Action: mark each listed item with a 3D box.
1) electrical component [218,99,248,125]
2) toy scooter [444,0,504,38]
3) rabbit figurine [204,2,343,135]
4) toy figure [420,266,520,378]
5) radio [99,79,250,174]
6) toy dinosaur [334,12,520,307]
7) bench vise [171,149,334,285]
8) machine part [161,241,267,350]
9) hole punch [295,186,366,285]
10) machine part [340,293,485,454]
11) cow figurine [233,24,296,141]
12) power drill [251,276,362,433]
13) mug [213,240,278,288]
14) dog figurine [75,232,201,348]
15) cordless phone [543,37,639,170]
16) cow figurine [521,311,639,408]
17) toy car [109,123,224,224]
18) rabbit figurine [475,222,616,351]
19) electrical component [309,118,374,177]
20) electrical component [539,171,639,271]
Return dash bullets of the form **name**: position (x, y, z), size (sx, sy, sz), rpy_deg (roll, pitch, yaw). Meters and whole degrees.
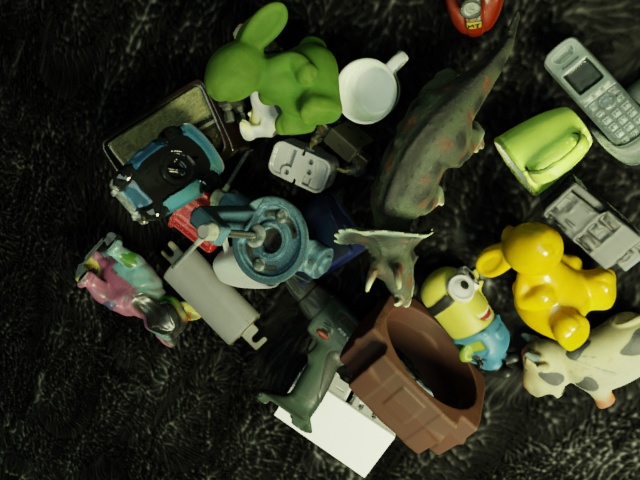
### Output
- **electrical component**: position (-0.139, -0.225, 0.828), size (0.021, 0.063, 0.094), rpy_deg (-11, 92, 24)
- **toy scooter**: position (0.183, -0.341, 0.641), size (0.075, 0.135, 0.183), rpy_deg (0, 107, 18)
- **rabbit figurine**: position (-0.064, -0.223, 0.704), size (0.121, 0.170, 0.159), rpy_deg (13, 101, 62)
- **toy figure**: position (0.220, 0.122, 0.799), size (0.089, 0.082, 0.180), rpy_deg (-29, 97, 22)
- **radio**: position (-0.236, -0.155, 0.882), size (0.230, 0.073, 0.131), rpy_deg (-24, 97, 24)
- **toy dinosaur**: position (0.136, -0.106, 0.699), size (0.131, 0.192, 0.404), rpy_deg (25, 114, 9)
- **bench vise**: position (-0.099, -0.021, 0.736), size (0.224, 0.240, 0.129), rpy_deg (44, 108, 20)
- **machine part**: position (-0.189, 0.099, 0.941), size (0.243, 0.079, 0.079), rpy_deg (46, 115, 1)
- **hole punch**: position (-0.002, -0.003, 0.839), size (0.142, 0.092, 0.116), rpy_deg (-36, 88, 29)
- **machine part**: position (0.136, 0.189, 0.782), size (0.201, 0.201, 0.087), rpy_deg (43, 119, 3)
- **cow figurine**: position (-0.078, -0.237, 0.803), size (0.098, 0.068, 0.167), rpy_deg (-1, 109, 14)
- **power drill**: position (-0.019, 0.184, 0.867), size (0.232, 0.086, 0.207), rpy_deg (37, 72, 3)
- **mug**: position (-0.130, 0.034, 0.893), size (0.107, 0.081, 0.109), rpy_deg (-8, 127, 31)
- **dog figurine**: position (-0.324, 0.097, 0.975), size (0.108, 0.192, 0.219), rpy_deg (-49, 115, -10)
- **cordless phone**: position (0.378, -0.193, 0.647), size (0.146, 0.089, 0.184), rpy_deg (-42, 85, 26)
- **cow figurine**: position (0.373, 0.165, 0.755), size (0.195, 0.085, 0.127), rpy_deg (-37, 97, 28)
- **toy car**: position (-0.230, -0.090, 0.801), size (0.109, 0.161, 0.103), rpy_deg (49, 158, -9)
- **rabbit figurine**: position (0.293, 0.034, 0.711), size (0.122, 0.163, 0.173), rpy_deg (-43, 128, -5)
- **electrical component**: position (0.033, -0.140, 0.789), size (0.102, 0.078, 0.045), rpy_deg (38, 127, 2)
- **electrical component**: position (0.350, -0.023, 0.688), size (0.134, 0.115, 0.058), rpy_deg (43, 117, 5)
